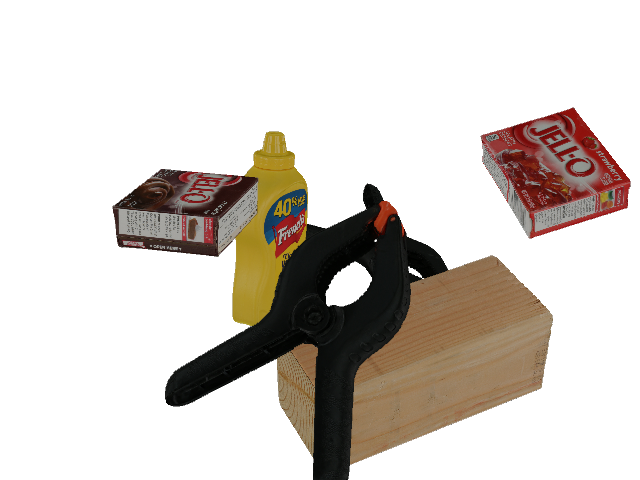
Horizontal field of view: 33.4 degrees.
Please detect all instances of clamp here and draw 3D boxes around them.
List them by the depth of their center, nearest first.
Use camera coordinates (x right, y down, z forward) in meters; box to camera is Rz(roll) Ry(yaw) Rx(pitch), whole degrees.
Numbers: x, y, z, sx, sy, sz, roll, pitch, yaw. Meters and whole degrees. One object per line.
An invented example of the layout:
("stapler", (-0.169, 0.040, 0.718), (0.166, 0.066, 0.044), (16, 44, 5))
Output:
("clamp", (0.005, 0.059, 0.606), (0.120, 0.171, 0.039), (38, -7, 19))
("clamp", (0.067, 0.015, 1.239), (0.164, 0.036, 0.210), (-20, 50, -38))

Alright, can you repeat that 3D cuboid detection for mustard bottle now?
("mustard bottle", (-0.049, -0.015, 1.078), (0.058, 0.192, 0.096), (12, 19, 31))

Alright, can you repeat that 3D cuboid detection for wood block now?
("wood block", (0.076, 0.098, 0.876), (0.205, 0.090, 0.091), (-17, 41, -19))

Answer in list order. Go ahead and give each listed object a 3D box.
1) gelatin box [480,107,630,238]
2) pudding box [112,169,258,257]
("gelatin box", (0.162, -0.049, 0.743), (0.073, 0.030, 0.089), (-17, 45, -5))
("pudding box", (-0.109, -0.025, 0.885), (0.090, 0.039, 0.113), (5, 23, 12))
